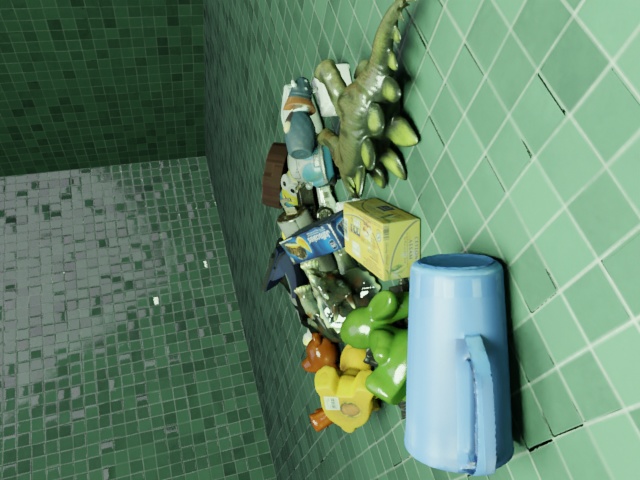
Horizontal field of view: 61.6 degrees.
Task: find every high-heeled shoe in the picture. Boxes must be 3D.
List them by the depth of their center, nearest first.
[{"bbox_3d":[-0.052,0.114,1.421,0.145,0.086,0.248,7,-111,-75],"label":"high-heeled shoe"}]

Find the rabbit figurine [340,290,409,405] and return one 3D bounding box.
[{"bbox_3d":[0.099,0.153,0.841,0.170,0.121,0.159,31,106,41],"label":"rabbit figurine"}]

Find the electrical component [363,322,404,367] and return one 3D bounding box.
[{"bbox_3d":[0.115,0.163,0.960,0.074,0.048,0.119,112,176,-56],"label":"electrical component"}]

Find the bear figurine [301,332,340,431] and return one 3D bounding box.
[{"bbox_3d":[0.005,0.318,1.240,0.196,0.132,0.120,58,-178,11],"label":"bear figurine"}]

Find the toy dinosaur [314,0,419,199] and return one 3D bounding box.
[{"bbox_3d":[0.076,-0.196,0.840,0.470,0.105,0.199,90,156,-57],"label":"toy dinosaur"}]

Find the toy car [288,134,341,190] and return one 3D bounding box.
[{"bbox_3d":[-0.013,-0.159,1.078,0.161,0.103,0.109,-47,-50,-76],"label":"toy car"}]

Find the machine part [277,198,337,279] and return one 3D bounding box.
[{"bbox_3d":[-0.029,0.008,1.226,0.243,0.079,0.079,61,172,-24],"label":"machine part"}]

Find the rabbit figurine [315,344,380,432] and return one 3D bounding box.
[{"bbox_3d":[0.075,0.287,1.086,0.173,0.122,0.162,-76,-29,-56],"label":"rabbit figurine"}]

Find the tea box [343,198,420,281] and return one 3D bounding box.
[{"bbox_3d":[0.100,-0.006,0.903,0.170,0.068,0.098,-139,43,-64],"label":"tea box"}]

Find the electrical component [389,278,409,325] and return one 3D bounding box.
[{"bbox_3d":[0.138,0.097,0.910,0.063,0.021,0.094,158,103,-74],"label":"electrical component"}]

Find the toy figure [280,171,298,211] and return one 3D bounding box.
[{"bbox_3d":[-0.059,-0.125,1.353,0.180,0.082,0.089,100,-169,-65],"label":"toy figure"}]

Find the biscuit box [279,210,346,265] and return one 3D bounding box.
[{"bbox_3d":[-0.002,-0.003,1.072,0.059,0.063,0.203,59,149,-6],"label":"biscuit box"}]

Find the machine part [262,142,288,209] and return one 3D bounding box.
[{"bbox_3d":[-0.116,-0.174,1.448,0.179,0.056,0.179,9,-88,-87],"label":"machine part"}]

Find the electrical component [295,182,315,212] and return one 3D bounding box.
[{"bbox_3d":[-0.025,-0.100,1.257,0.045,0.078,0.102,-150,54,-64],"label":"electrical component"}]

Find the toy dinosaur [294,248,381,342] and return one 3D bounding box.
[{"bbox_3d":[0.034,0.149,1.137,0.404,0.131,0.192,93,157,-58],"label":"toy dinosaur"}]

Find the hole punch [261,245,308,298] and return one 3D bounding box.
[{"bbox_3d":[-0.072,0.072,1.271,0.142,0.092,0.115,-23,-51,-71],"label":"hole punch"}]

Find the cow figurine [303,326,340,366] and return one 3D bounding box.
[{"bbox_3d":[0.015,0.284,1.351,0.098,0.068,0.167,110,147,-48],"label":"cow figurine"}]

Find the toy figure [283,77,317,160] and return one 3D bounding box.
[{"bbox_3d":[-0.038,-0.226,0.988,0.064,0.058,0.154,30,-126,-59],"label":"toy figure"}]

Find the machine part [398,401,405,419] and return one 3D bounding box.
[{"bbox_3d":[0.137,0.258,0.971,0.139,0.039,0.084,-126,37,-60],"label":"machine part"}]

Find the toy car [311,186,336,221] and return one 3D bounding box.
[{"bbox_3d":[0.004,-0.115,1.192,0.073,0.056,0.201,-151,51,-77],"label":"toy car"}]
